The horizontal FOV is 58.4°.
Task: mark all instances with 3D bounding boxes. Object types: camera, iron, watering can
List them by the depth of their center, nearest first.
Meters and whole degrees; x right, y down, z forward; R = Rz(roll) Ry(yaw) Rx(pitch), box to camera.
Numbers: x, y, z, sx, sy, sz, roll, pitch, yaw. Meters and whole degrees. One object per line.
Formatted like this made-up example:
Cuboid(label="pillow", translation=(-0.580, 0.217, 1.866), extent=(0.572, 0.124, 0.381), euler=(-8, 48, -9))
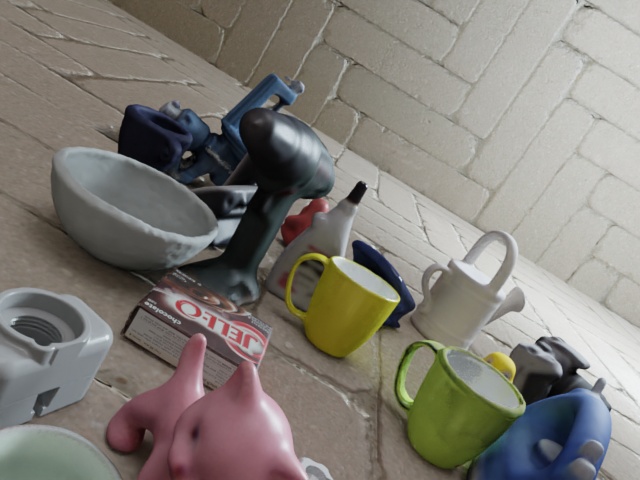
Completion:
Cuboid(label="iron", translation=(0.220, 0.208, 0.524), extent=(0.118, 0.141, 0.259), euler=(37, 16, 18))
Cuboid(label="camera", translation=(0.359, 0.215, 0.854), extent=(0.144, 0.100, 0.136), euler=(15, 23, -48))
Cuboid(label="watering can", translation=(0.239, 0.073, 0.883), extent=(0.174, 0.194, 0.100), euler=(17, 21, -43))

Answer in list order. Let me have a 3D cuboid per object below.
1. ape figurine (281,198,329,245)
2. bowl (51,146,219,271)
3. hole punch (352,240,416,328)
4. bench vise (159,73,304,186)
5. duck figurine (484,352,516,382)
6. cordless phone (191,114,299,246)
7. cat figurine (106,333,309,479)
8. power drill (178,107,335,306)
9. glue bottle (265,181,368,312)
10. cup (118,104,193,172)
Cuboid(label="ape figurine", translation=(-0.015, -0.023, 0.881), extent=(0.078, 0.092, 0.076), euler=(28, 16, -14))
Cuboid(label="bowl", translation=(-0.189, -0.019, 0.563), extent=(0.167, 0.074, 0.167), euler=(30, 15, -9))
Cuboid(label="hole punch", translation=(0.082, 0.061, 0.812), extent=(0.101, 0.091, 0.108), euler=(14, 23, -49))
Cuboid(label="bench vise", translation=(-0.128, -0.169, 0.873), extent=(0.208, 0.219, 0.121), euler=(17, 21, -44))
Cuboid(label="duck figurine", translation=(0.207, 0.177, 0.704), extent=(0.077, 0.086, 0.105), euler=(40, 17, 27))
Cuboid(label="cordless phone", translation=(-0.103, -0.091, 0.743), extent=(0.094, 0.185, 0.148), euler=(35, 15, 11))
Cuboid(label="cat figurine", translation=(-0.062, 0.109, 0.329), extent=(0.067, 0.117, 0.127), euler=(20, 19, -38))
Cuboid(label="power drill", translation=(-0.062, -0.032, 0.597), extent=(0.075, 0.208, 0.230), euler=(35, 15, 12))
Cuboid(label="glue bottle", translation=(0.006, 0.002, 0.690), extent=(0.078, 0.173, 0.037), euler=(29, 15, -11))
Cuboid(label="cup", translation=(-0.221, -0.110, 0.747), extent=(0.092, 0.095, 0.117), euler=(16, 22, -45))
